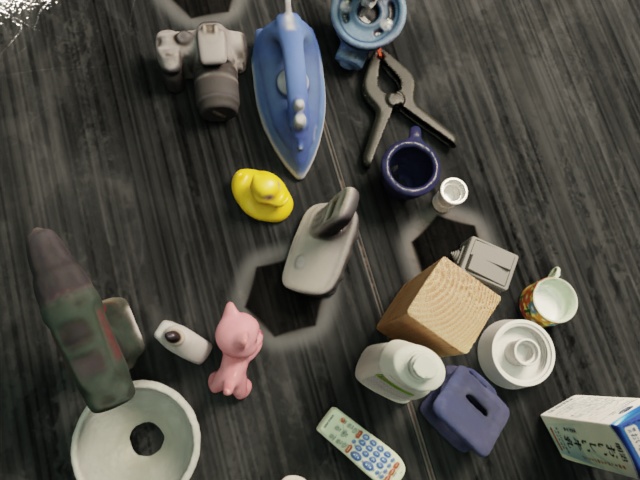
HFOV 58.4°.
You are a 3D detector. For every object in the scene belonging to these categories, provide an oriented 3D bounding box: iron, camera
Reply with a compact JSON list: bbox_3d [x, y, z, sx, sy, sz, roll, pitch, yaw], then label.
[{"bbox_3d":[-0.040,-0.238,0.892,0.119,0.141,0.258,-7,77,-7],"label":"iron"},{"bbox_3d":[-0.182,-0.264,0.904,0.143,0.100,0.137,-6,77,-7],"label":"camera"}]

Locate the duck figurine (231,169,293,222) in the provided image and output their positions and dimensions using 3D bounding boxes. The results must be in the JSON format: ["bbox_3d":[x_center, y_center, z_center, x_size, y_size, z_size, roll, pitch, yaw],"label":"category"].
[{"bbox_3d":[-0.088,-0.078,0.877,0.104,0.086,0.077,34,75,3],"label":"duck figurine"}]

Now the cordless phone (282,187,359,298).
[{"bbox_3d":[0.007,0.003,0.816,0.094,0.185,0.148,17,75,-1],"label":"cordless phone"}]

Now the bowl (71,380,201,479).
[{"bbox_3d":[-0.243,0.277,0.779,0.167,0.074,0.167,1,76,-6],"label":"bowl"}]

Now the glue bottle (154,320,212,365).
[{"bbox_3d":[-0.189,0.134,0.769,0.078,0.173,0.037,29,75,2],"label":"glue bottle"}]

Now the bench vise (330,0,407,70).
[{"bbox_3d":[0.083,-0.405,0.906,0.121,0.219,0.207,7,76,-4],"label":"bench vise"}]

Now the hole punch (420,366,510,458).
[{"bbox_3d":[0.213,0.243,0.829,0.108,0.091,0.101,43,76,5],"label":"hole punch"}]

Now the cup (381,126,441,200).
[{"bbox_3d":[0.135,-0.112,0.905,0.091,0.095,0.118,9,75,-4],"label":"cup"}]

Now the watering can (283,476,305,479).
[{"bbox_3d":[-0.048,0.389,0.711,0.101,0.194,0.173,-11,78,-8],"label":"watering can"}]

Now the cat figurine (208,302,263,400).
[{"bbox_3d":[-0.118,0.156,0.800,0.067,0.117,0.128,11,75,-3],"label":"cat figurine"}]

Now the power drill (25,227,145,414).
[{"bbox_3d":[-0.298,0.109,0.745,0.076,0.208,0.229,-25,80,-11],"label":"power drill"}]
